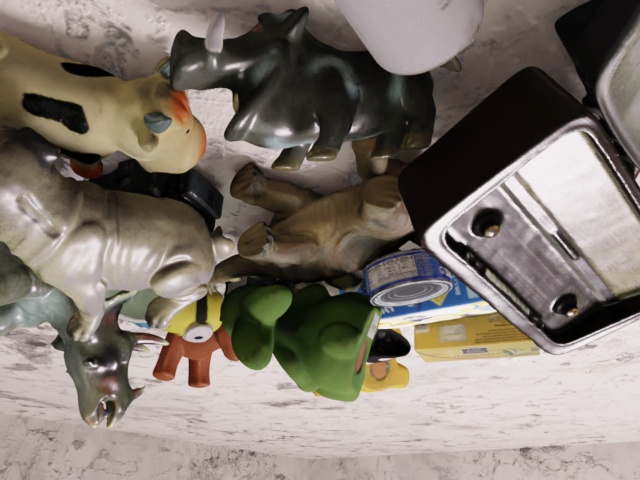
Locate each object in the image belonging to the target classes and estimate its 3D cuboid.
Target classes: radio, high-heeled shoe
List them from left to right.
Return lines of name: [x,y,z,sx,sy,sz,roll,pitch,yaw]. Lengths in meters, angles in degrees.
high-heeled shoe: [0.037,0.130,0.728,0.145,0.086,0.248,7,169,20]
radio: [0.172,-0.004,0.407,0.131,0.073,0.229,-37,126,23]

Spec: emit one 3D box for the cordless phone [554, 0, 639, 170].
cordless phone: [0.223,-0.067,0.339,0.089,0.184,0.146,-20,145,37]

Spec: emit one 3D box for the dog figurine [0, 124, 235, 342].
dog figurine: [-0.166,-0.018,0.417,0.172,0.121,0.190,-24,149,-14]

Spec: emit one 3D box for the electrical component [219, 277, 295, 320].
electrical component: [-0.089,0.075,0.757,0.047,0.075,0.119,22,151,-33]

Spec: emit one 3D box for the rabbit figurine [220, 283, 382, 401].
rabbit figurine: [-0.036,0.099,0.565,0.170,0.121,0.159,14,177,17]

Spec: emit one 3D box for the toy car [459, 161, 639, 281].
toy car: [0.213,-0.017,0.503,0.202,0.053,0.089,-37,162,26]

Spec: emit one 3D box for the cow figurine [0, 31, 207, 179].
cow figurine: [-0.184,-0.105,0.421,0.195,0.085,0.127,17,155,-23]

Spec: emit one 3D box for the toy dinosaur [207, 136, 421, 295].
toy dinosaur: [-0.001,-0.002,0.576,0.472,0.105,0.198,-13,152,36]

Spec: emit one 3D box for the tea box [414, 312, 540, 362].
tea box: [0.227,0.121,0.791,0.170,0.098,0.068,-7,150,22]

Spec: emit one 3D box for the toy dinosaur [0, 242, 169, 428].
toy dinosaur: [-0.330,0.021,0.588,0.192,0.405,0.131,-15,137,-52]

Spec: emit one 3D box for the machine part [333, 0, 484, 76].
machine part: [0.024,-0.168,0.280,0.079,0.079,0.243,-14,147,29]

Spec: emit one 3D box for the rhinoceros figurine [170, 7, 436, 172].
rhinoceros figurine: [-0.006,-0.106,0.374,0.190,0.112,0.073,-1,-177,-19]

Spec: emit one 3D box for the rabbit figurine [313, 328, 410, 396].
rabbit figurine: [0.051,0.211,0.940,0.162,0.121,0.173,-22,-168,-22]

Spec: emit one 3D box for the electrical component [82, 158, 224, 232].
electrical component: [-0.175,-0.034,0.575,0.134,0.058,0.114,-10,152,19]

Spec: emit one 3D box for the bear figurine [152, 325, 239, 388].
bear figurine: [-0.172,0.179,0.911,0.196,0.132,0.120,-9,153,33]

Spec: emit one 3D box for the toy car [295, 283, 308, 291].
toy car: [-0.031,0.126,0.857,0.073,0.056,0.201,-24,151,-2]

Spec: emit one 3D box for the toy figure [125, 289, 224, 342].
toy figure: [-0.231,0.094,0.803,0.180,0.089,0.082,22,177,-15]
